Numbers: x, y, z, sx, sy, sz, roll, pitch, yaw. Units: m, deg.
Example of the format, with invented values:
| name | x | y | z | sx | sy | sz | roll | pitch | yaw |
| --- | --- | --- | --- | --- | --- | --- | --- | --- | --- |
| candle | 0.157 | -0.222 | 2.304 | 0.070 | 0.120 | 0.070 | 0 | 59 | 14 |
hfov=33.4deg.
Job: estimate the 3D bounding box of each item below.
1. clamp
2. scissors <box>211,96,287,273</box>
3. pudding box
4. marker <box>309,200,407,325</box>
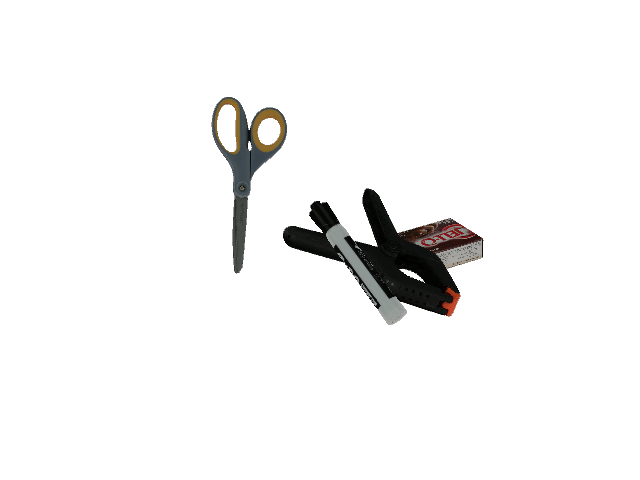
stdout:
| name | x | y | z | sx | sy | sz | roll | pitch | yaw |
| --- | --- | --- | --- | --- | --- | --- | --- | --- | --- |
| clamp | 0.069 | 0.020 | 1.246 | 0.164 | 0.036 | 0.210 | -21 | 51 | -38 |
| scissors | -0.073 | -0.069 | 1.220 | 0.096 | 0.202 | 0.016 | -11 | -7 | -14 |
| pudding box | 0.174 | 0.009 | 1.600 | 0.113 | 0.039 | 0.090 | -18 | 27 | -20 |
| marker | 0.028 | 0.016 | 0.871 | 0.020 | 0.121 | 0.020 | -32 | -18 | -12 |
